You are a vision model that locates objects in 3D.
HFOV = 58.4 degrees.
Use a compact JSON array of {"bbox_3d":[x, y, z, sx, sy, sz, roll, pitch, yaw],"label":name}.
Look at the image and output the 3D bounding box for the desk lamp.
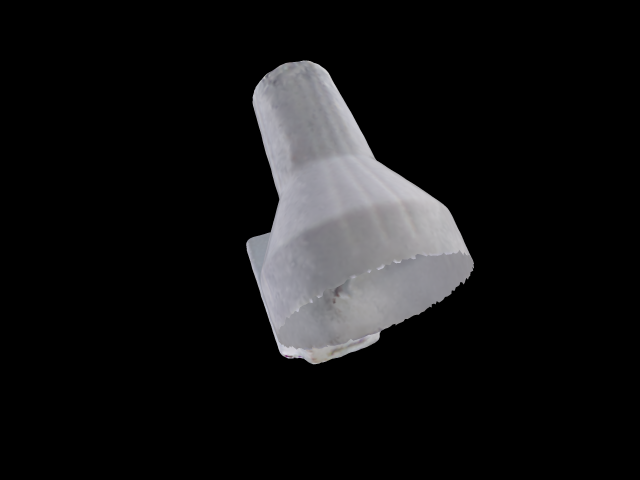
[{"bbox_3d":[0.004,0.001,0.400,0.118,0.214,0.203,-16,50,-13],"label":"desk lamp"}]
